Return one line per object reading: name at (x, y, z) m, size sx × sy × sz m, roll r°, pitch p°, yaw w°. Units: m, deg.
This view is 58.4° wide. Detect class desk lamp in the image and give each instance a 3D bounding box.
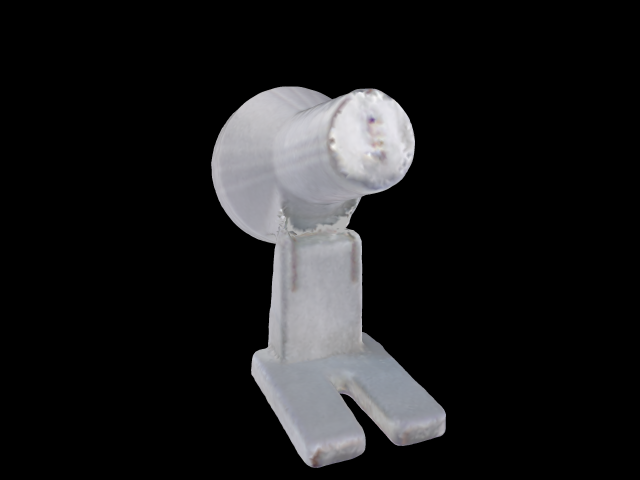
desk lamp at (0.004, 0.001, 0.400) m, size 0.118 × 0.214 × 0.202 m, roll -8°, pitch 20°, yaw -22°
